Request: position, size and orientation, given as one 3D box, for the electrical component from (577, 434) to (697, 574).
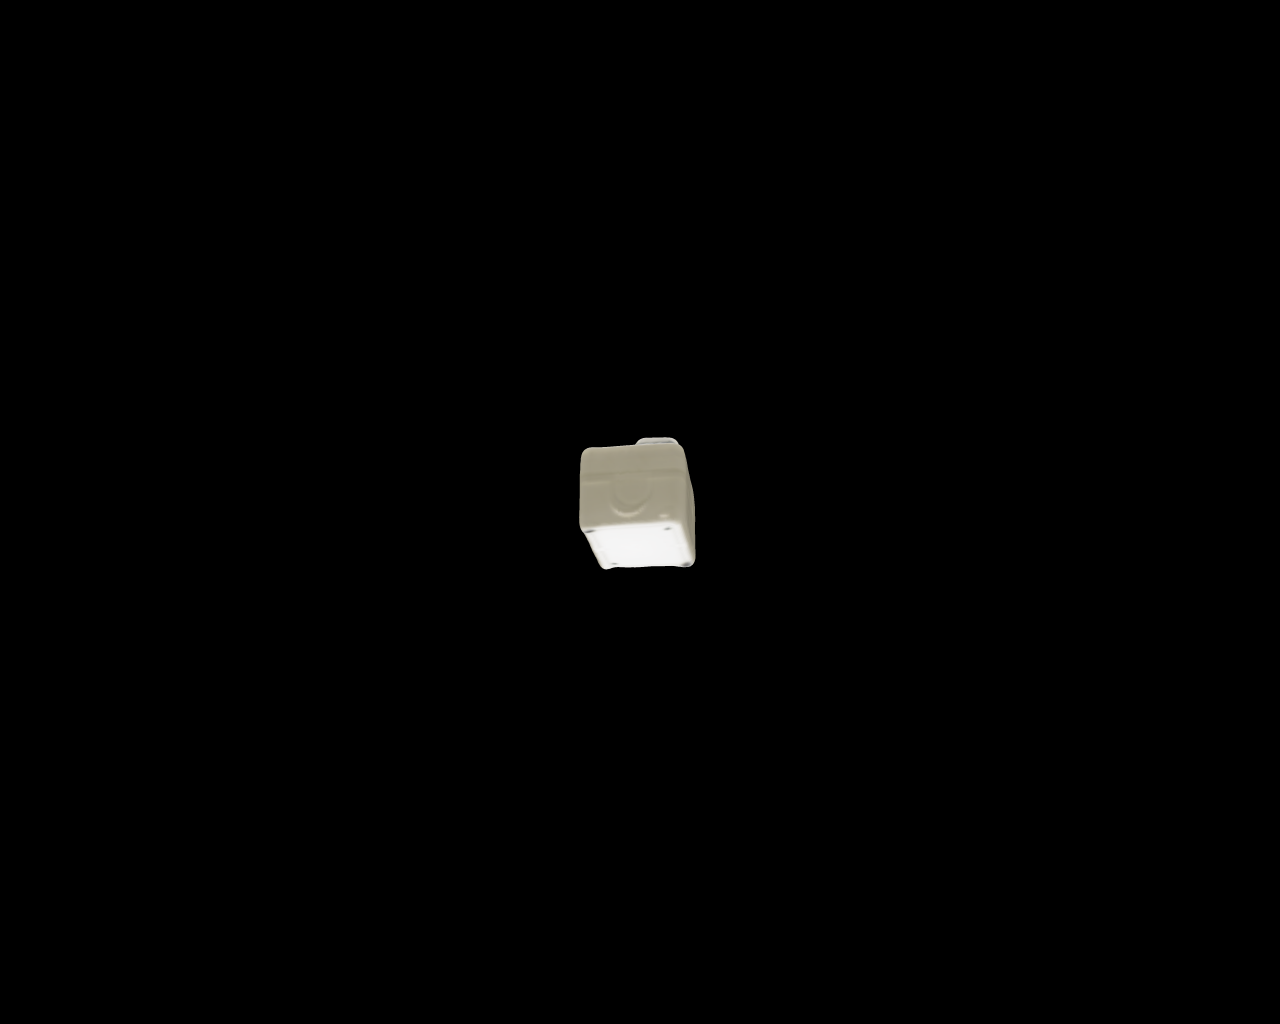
[{"bbox_3d":[0.001,-0.003,0.650,0.062,0.061,0.096,-3,-22,7],"label":"electrical component"}]
